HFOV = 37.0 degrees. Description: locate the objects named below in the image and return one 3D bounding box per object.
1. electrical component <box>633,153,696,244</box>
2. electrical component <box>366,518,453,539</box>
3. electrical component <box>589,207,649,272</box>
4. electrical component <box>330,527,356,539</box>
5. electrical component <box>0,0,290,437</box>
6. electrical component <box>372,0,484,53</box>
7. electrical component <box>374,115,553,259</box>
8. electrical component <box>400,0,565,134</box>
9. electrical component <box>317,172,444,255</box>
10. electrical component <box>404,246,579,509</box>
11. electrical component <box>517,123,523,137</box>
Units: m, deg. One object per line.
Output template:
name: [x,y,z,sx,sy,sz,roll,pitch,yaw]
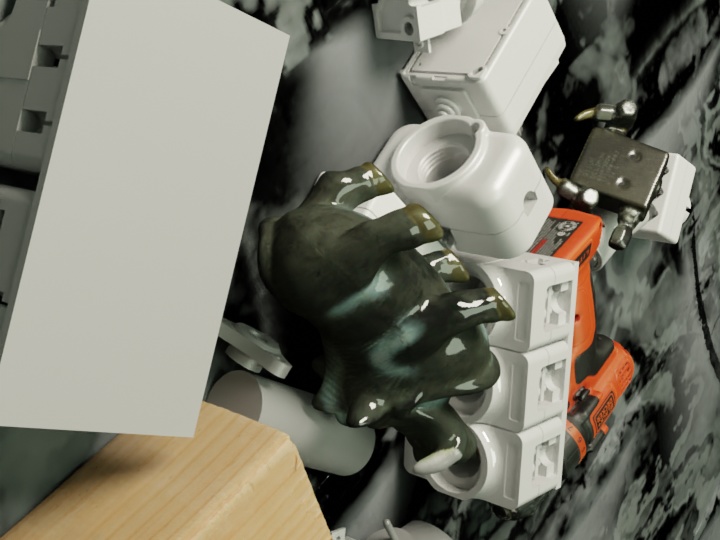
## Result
electrical component: [0.247,-0.056,0.884,0.077,0.047,0.065,19,85,-50]
electrical component: [0.023,0.192,0.687,0.077,0.043,0.079,-47,131,-31]
electrical component: [0.186,-0.030,0.825,0.065,0.044,0.044,-45,131,-27]
electrical component: [-0.008,0.189,0.639,0.048,0.055,0.066,-7,105,-49]
electrical component: [-0.108,-0.029,0.462,0.105,0.060,0.186,15,88,-50]
electrical component: [0.039,-0.159,0.614,0.055,0.048,0.066,-26,119,-35]
electrical component: [0.055,-0.049,0.622,0.053,0.095,0.059,-58,137,-22]
electrical component: [0.074,-0.121,0.652,0.096,0.062,0.061,-59,137,-21]
electrical component: [0.000,0.000,0.607,0.083,0.047,0.075,44,67,-46]
electrical component: [0.079,0.064,0.684,0.062,0.089,0.150,-11,108,-48]
electrical component: [0.085,-0.075,0.694,0.040,0.040,0.078,38,71,-47]
